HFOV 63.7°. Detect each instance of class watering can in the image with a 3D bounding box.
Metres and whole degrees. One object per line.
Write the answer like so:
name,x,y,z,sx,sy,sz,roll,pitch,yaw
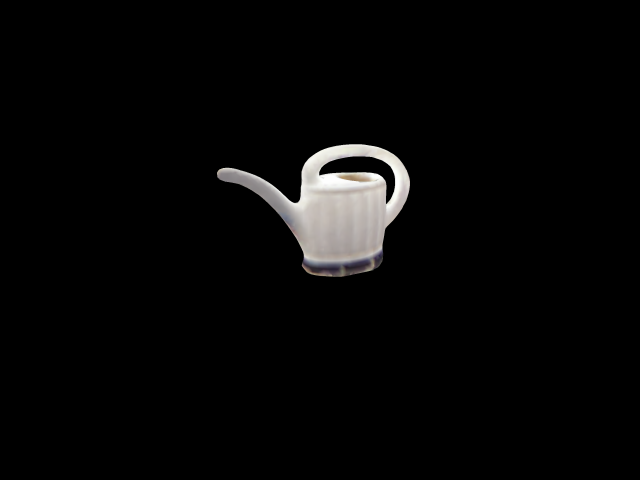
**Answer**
watering can,0.003,-0.043,0.850,0.349,0.221,0.105,-9,19,-26
